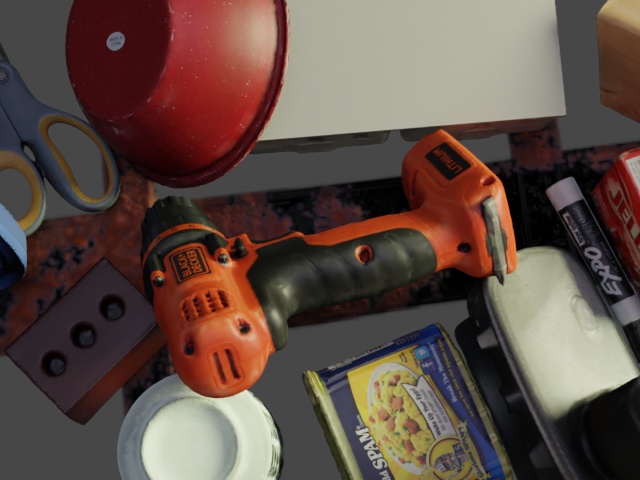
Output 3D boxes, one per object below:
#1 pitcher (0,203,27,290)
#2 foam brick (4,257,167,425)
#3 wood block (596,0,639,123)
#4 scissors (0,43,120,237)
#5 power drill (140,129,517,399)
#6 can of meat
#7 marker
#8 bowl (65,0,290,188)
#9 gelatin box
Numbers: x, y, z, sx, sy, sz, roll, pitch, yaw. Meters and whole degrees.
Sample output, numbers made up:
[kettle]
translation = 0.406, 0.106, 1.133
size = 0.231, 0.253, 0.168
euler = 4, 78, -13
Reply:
[pitcher]
translation = -0.258, -0.010, 0.530
size = 0.145, 0.243, 0.149
euler = 38, 73, 11
[foam brick]
translation = -0.129, 0.058, 0.608
size = 0.053, 0.051, 0.078
euler = 43, 81, 11
[wood block]
translation = 0.266, -0.085, 0.584
size = 0.206, 0.090, 0.090
euler = 34, 77, 29
[scissors]
translation = -0.207, -0.082, 0.663
size = 0.096, 0.016, 0.202
euler = -43, 79, -9
[power drill]
translation = -0.004, 0.001, 0.575
size = 0.187, 0.184, 0.057
euler = -21, 119, -6
[can of meat]
translation = 0.047, 0.105, 0.591
size = 0.084, 0.057, 0.102
euler = -22, 77, -7
[marker]
translation = 0.169, 0.019, 0.628
size = 0.020, 0.020, 0.121
euler = -24, 77, -5
[bowl]
translation = -0.094, -0.111, 0.603
size = 0.162, 0.055, 0.162
euler = 0, 90, 40
[gelatin box]
translation = 0.190, -0.003, 0.606
size = 0.030, 0.073, 0.089
euler = -21, 77, -4
